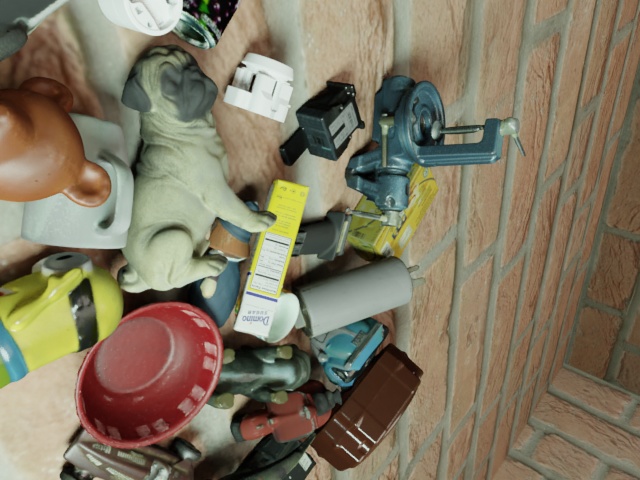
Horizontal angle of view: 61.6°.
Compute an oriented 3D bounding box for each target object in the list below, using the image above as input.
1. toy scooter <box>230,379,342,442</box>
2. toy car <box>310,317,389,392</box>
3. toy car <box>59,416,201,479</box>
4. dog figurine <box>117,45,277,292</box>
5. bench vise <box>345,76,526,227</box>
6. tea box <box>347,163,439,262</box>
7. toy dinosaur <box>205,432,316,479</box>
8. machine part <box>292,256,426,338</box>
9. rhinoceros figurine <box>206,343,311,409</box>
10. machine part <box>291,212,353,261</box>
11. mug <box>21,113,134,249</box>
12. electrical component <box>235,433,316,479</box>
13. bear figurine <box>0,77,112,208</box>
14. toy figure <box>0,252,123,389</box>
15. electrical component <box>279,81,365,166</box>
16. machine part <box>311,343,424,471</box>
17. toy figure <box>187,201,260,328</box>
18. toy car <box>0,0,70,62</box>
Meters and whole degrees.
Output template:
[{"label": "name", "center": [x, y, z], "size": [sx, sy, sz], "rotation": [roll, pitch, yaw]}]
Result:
[{"label": "toy scooter", "center": [-0.029, 0.249, 0.788], "size": [0.184, 0.135, 0.075], "rotation": [-5, 72, -49]}, {"label": "toy car", "center": [0.036, 0.167, 0.854], "size": [0.109, 0.103, 0.161], "rotation": [-46, 164, -23]}, {"label": "toy car", "center": [-0.212, 0.264, 0.628], "size": [0.089, 0.053, 0.201], "rotation": [-52, 143, -16]}, {"label": "dog figurine", "center": [-0.153, -0.063, 0.503], "size": [0.172, 0.121, 0.190], "rotation": [-47, 125, -30]}, {"label": "bench vise", "center": [0.150, -0.125, 0.746], "size": [0.128, 0.241, 0.223], "rotation": [25, 72, -51]}, {"label": "tea box", "center": [0.117, -0.049, 0.874], "size": [0.169, 0.068, 0.098], "rotation": [-58, 144, -15]}, {"label": "toy dinosaur", "center": [-0.167, 0.401, 0.693], "size": [0.405, 0.131, 0.192], "rotation": [-58, 146, -13]}, {"label": "machine part", "center": [0.048, 0.082, 0.797], "size": [0.243, 0.079, 0.079], "rotation": [-16, 125, -18]}, {"label": "rhinoceros figurine", "center": [-0.085, 0.173, 0.698], "size": [0.190, 0.112, 0.073], "rotation": [6, 76, -41]}, {"label": "machine part", "center": [-0.002, -0.002, 0.772], "size": [0.139, 0.039, 0.084], "rotation": [-12, 126, -52]}, {"label": "mug", "center": [-0.192, -0.048, 0.441], "size": [0.081, 0.110, 0.107], "rotation": [2, 94, -47]}, {"label": "electrical component", "center": [-0.077, 0.378, 0.863], "size": [0.134, 0.058, 0.114], "rotation": [-47, 138, -26]}, {"label": "bear figurine", "center": [-0.239, -0.051, 0.327], "size": [0.196, 0.132, 0.120], "rotation": [-20, 86, -22]}, {"label": "toy figure", "center": [-0.253, 0.077, 0.444], "size": [0.180, 0.082, 0.089], "rotation": [-39, 133, -37]}, {"label": "electrical component", "center": [0.002, -0.141, 0.691], "size": [0.119, 0.048, 0.074], "rotation": [-49, 140, -27]}, {"label": "machine part", "center": [0.079, 0.289, 0.923], "size": [0.201, 0.087, 0.201], "rotation": [-44, 168, -29]}, {"label": "toy figure", "center": [-0.111, 0.025, 0.621], "size": [0.058, 0.064, 0.154], "rotation": [17, 91, -21]}, {"label": "toy car", "center": [-0.206, -0.197, 0.378], "size": [0.202, 0.056, 0.073], "rotation": [-52, 136, -22]}]
